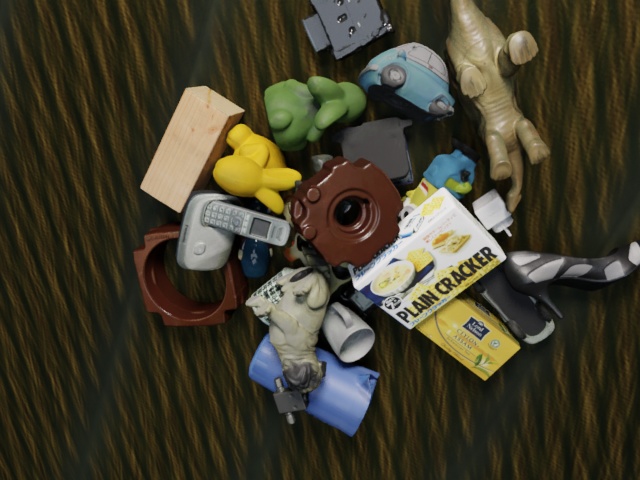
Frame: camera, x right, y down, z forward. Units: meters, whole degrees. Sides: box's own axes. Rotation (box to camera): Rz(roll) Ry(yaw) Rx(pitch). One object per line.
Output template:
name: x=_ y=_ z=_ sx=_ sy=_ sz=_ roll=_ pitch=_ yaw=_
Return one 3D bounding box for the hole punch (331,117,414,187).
hole punch: x=0.101 y=-0.143 z=0.935 sx=0.142 sy=0.092 sz=0.115 roll=-10 pitch=78 yaw=18

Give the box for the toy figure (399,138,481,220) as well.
toy figure: x=0.209 y=-0.081 z=0.926 sx=0.089 sy=0.082 sz=0.180 roll=34 pitch=109 yaw=-3

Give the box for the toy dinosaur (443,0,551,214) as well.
toy dinosaur: x=0.238 y=-0.255 z=0.794 sx=0.105 sy=0.199 sz=0.470 roll=-16 pitch=114 yaw=7

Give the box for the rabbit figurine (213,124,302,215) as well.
rabbit figurine: x=-0.122 y=-0.110 z=0.937 sx=0.162 sy=0.173 sz=0.122 roll=34 pitch=107 yaw=3

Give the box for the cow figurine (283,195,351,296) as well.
cow figurine: x=-0.002 y=-0.003 z=0.994 sx=0.127 sy=0.085 sz=0.195 roll=-39 pitch=94 yaw=26

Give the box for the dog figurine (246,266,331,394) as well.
dog figurine: x=-0.019 y=0.158 z=0.959 sx=0.172 sy=0.121 sz=0.190 roll=-31 pitch=106 yaw=-3

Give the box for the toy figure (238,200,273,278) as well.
toy figure: x=-0.126 y=-0.004 z=1.032 sx=0.058 sy=0.064 sz=0.154 roll=16 pitch=111 yaw=39

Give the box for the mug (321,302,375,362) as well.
mug: x=0.039 y=0.161 z=1.019 sx=0.081 sy=0.107 sz=0.109 roll=-33 pitch=132 yaw=-14

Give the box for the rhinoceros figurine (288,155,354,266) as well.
rhinoceros figurine: x=0.006 y=-0.046 z=0.899 sx=0.112 sy=0.073 sz=0.190 roll=-11 pitch=105 yaw=-4

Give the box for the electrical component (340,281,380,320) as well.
electrical component: x=0.103 y=0.088 z=1.021 sx=0.075 sy=0.048 sz=0.119 roll=42 pitch=111 yaw=-5

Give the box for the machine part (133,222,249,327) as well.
machine part: x=-0.253 y=0.065 z=1.068 sx=0.202 sy=0.087 sz=0.200 roll=-4 pitch=107 yaw=15

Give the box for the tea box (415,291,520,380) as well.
tea box: x=0.272 y=0.167 z=1.001 sx=0.169 sy=0.068 sz=0.098 roll=36 pitch=112 yaw=0

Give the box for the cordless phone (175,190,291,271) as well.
cordless phone: x=-0.149 y=-0.002 z=0.939 sx=0.184 sy=0.089 sz=0.146 roll=17 pitch=108 yaw=1

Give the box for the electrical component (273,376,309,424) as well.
electrical component: x=-0.052 y=0.298 z=1.007 sx=0.063 sy=0.021 sz=0.094 roll=-14 pitch=96 yaw=19

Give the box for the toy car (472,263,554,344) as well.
toy car: x=0.341 y=0.101 z=0.971 sx=0.073 sy=0.056 sz=0.201 roll=-41 pitch=93 yaw=14

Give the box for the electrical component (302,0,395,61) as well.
electrical component: x=0.042 y=-0.362 z=0.881 sx=0.134 sy=0.058 sz=0.114 roll=-24 pitch=100 yaw=18

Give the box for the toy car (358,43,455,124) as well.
toy car: x=0.151 y=-0.262 z=0.870 sx=0.162 sy=0.109 sz=0.103 roll=25 pitch=88 yaw=-8

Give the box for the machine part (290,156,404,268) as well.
machine part: x=0.046 y=-0.042 z=0.849 sx=0.179 sy=0.056 sz=0.179 roll=-4 pitch=104 yaw=-17

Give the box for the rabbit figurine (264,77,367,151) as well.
rabbit figurine: x=-0.004 y=-0.227 z=0.899 sx=0.170 sy=0.159 sz=0.121 roll=-15 pitch=95 yaw=1

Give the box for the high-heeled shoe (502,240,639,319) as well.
high-heeled shoe: x=0.436 y=0.026 z=0.914 sx=0.249 sy=0.086 sz=0.145 roll=-33 pitch=77 yaw=-9
